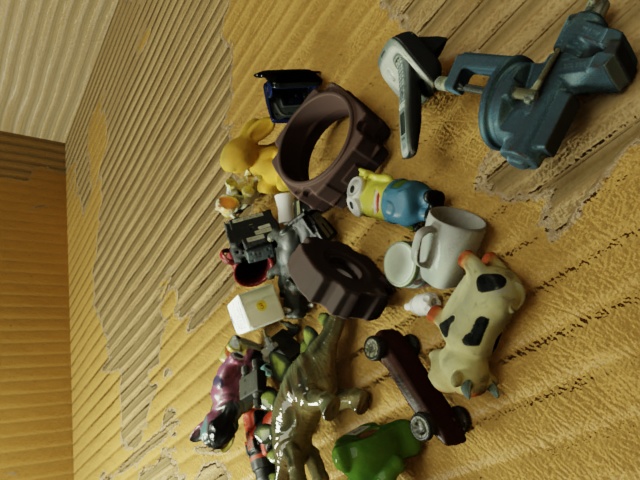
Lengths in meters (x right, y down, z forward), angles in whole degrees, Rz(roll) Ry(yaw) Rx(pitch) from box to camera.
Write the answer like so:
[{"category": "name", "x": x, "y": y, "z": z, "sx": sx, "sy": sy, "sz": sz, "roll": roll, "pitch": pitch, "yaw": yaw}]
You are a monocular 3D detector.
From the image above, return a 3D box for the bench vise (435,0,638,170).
[{"category": "bench vise", "x": 0.252, "y": -0.208, "z": 0.684, "sx": 0.241, "sy": 0.129, "sz": 0.223, "roll": 29, "pitch": 105, "yaw": 47}]

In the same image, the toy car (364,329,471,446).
[{"category": "toy car", "x": 0.138, "y": 0.214, "z": 0.787, "sx": 0.053, "sy": 0.089, "sz": 0.202, "roll": -58, "pitch": 44, "yaw": 29}]

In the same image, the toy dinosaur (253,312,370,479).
[{"category": "toy dinosaur", "x": -0.020, "y": 0.263, "z": 0.949, "sx": 0.199, "sy": 0.105, "sz": 0.471, "roll": 22, "pitch": 82, "yaw": 45}]

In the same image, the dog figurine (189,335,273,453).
[{"category": "dog figurine", "x": -0.190, "y": 0.330, "z": 1.132, "sx": 0.219, "sy": 0.108, "sz": 0.192, "roll": -62, "pitch": 14, "yaw": 3}]

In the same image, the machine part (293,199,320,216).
[{"category": "machine part", "x": -0.012, "y": -0.075, "z": 1.084, "sx": 0.139, "sy": 0.039, "sz": 0.084, "roll": -34, "pitch": 49, "yaw": 48}]

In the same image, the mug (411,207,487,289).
[{"category": "mug", "x": 0.176, "y": 0.017, "z": 0.763, "sx": 0.081, "sy": 0.109, "sz": 0.107, "roll": 35, "pitch": 126, "yaw": 45}]

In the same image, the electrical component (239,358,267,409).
[{"category": "electrical component", "x": -0.125, "y": 0.266, "z": 0.981, "sx": 0.063, "sy": 0.021, "sz": 0.094, "roll": -39, "pitch": 44, "yaw": 33}]

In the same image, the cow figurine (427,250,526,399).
[{"category": "cow figurine", "x": 0.207, "y": 0.124, "z": 0.719, "sx": 0.194, "sy": 0.085, "sz": 0.127, "roll": -66, "pitch": 33, "yaw": 20}]

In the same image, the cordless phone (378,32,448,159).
[{"category": "cordless phone", "x": 0.138, "y": -0.212, "z": 0.836, "sx": 0.146, "sy": 0.089, "sz": 0.184, "roll": 178, "pitch": 94, "yaw": -86}]

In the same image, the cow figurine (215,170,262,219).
[{"category": "cow figurine", "x": -0.191, "y": -0.096, "z": 1.239, "sx": 0.068, "sy": 0.167, "sz": 0.098, "roll": 34, "pitch": 135, "yaw": 5}]

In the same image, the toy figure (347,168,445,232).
[{"category": "toy figure", "x": 0.120, "y": -0.061, "z": 0.868, "sx": 0.180, "sy": 0.089, "sz": 0.082, "roll": 13, "pitch": 83, "yaw": 45}]

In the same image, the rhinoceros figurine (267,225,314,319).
[{"category": "rhinoceros figurine", "x": -0.053, "y": 0.061, "z": 1.075, "sx": 0.112, "sy": 0.073, "sz": 0.190, "roll": 8, "pitch": 102, "yaw": 58}]

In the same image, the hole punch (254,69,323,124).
[{"category": "hole punch", "x": -0.058, "y": -0.301, "z": 1.114, "sx": 0.116, "sy": 0.142, "sz": 0.092, "roll": -114, "pitch": 19, "yaw": -54}]

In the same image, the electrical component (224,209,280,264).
[{"category": "electrical component", "x": -0.142, "y": -0.003, "z": 1.159, "sx": 0.134, "sy": 0.115, "sz": 0.058, "roll": -118, "pitch": 15, "yaw": -56}]

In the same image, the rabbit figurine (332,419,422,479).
[{"category": "rabbit figurine", "x": 0.090, "y": 0.371, "z": 0.796, "sx": 0.121, "sy": 0.159, "sz": 0.170, "roll": -25, "pitch": 80, "yaw": 39}]

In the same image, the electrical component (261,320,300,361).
[{"category": "electrical component", "x": -0.075, "y": 0.206, "z": 1.076, "sx": 0.078, "sy": 0.102, "sz": 0.045, "roll": 44, "pitch": 125, "yaw": 20}]

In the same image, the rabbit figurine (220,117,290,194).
[{"category": "rabbit figurine", "x": -0.126, "y": -0.180, "z": 1.143, "sx": 0.122, "sy": 0.173, "sz": 0.162, "roll": 17, "pitch": 103, "yaw": 57}]

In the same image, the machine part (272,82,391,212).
[{"category": "machine part", "x": 0.014, "y": -0.171, "z": 0.986, "sx": 0.201, "sy": 0.087, "sz": 0.202, "roll": -50, "pitch": 44, "yaw": 16}]

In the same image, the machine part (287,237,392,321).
[{"category": "machine part", "x": 0.034, "y": 0.060, "z": 0.891, "sx": 0.180, "sy": 0.179, "sz": 0.056, "roll": 51, "pitch": 122, "yaw": 44}]

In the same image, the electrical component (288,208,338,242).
[{"category": "electrical component", "x": -0.002, "y": -0.003, "z": 1.016, "sx": 0.048, "sy": 0.075, "sz": 0.119, "roll": -35, "pitch": 89, "yaw": 26}]
